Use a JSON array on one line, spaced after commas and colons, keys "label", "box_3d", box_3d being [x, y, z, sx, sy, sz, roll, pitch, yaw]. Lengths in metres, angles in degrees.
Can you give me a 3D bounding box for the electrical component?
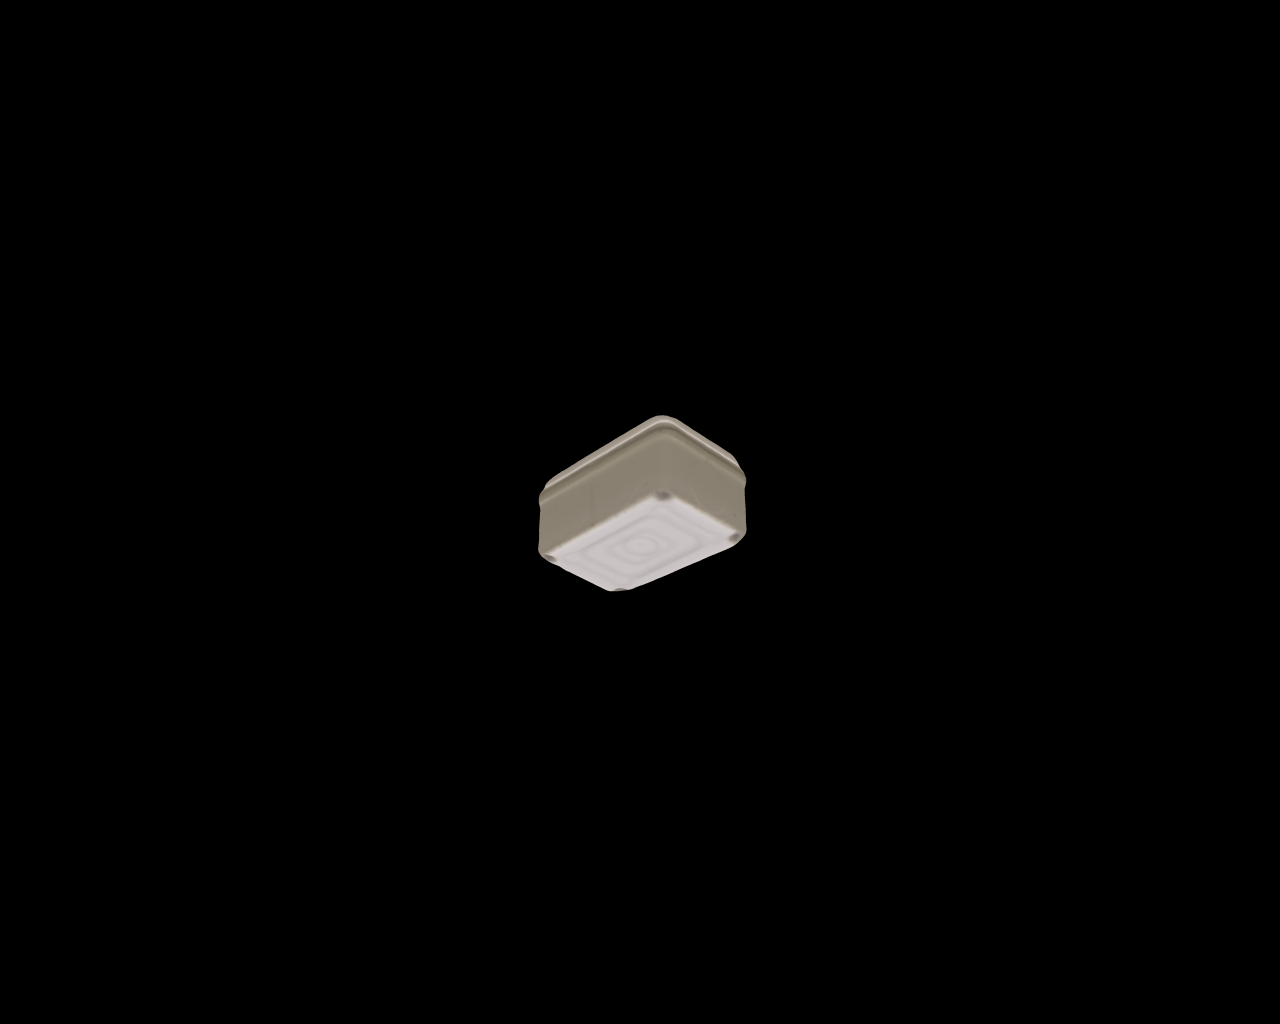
[{"label": "electrical component", "box_3d": [0.001, -0.003, 0.650, 0.113, 0.057, 0.078, -27, -42, 36]}]
